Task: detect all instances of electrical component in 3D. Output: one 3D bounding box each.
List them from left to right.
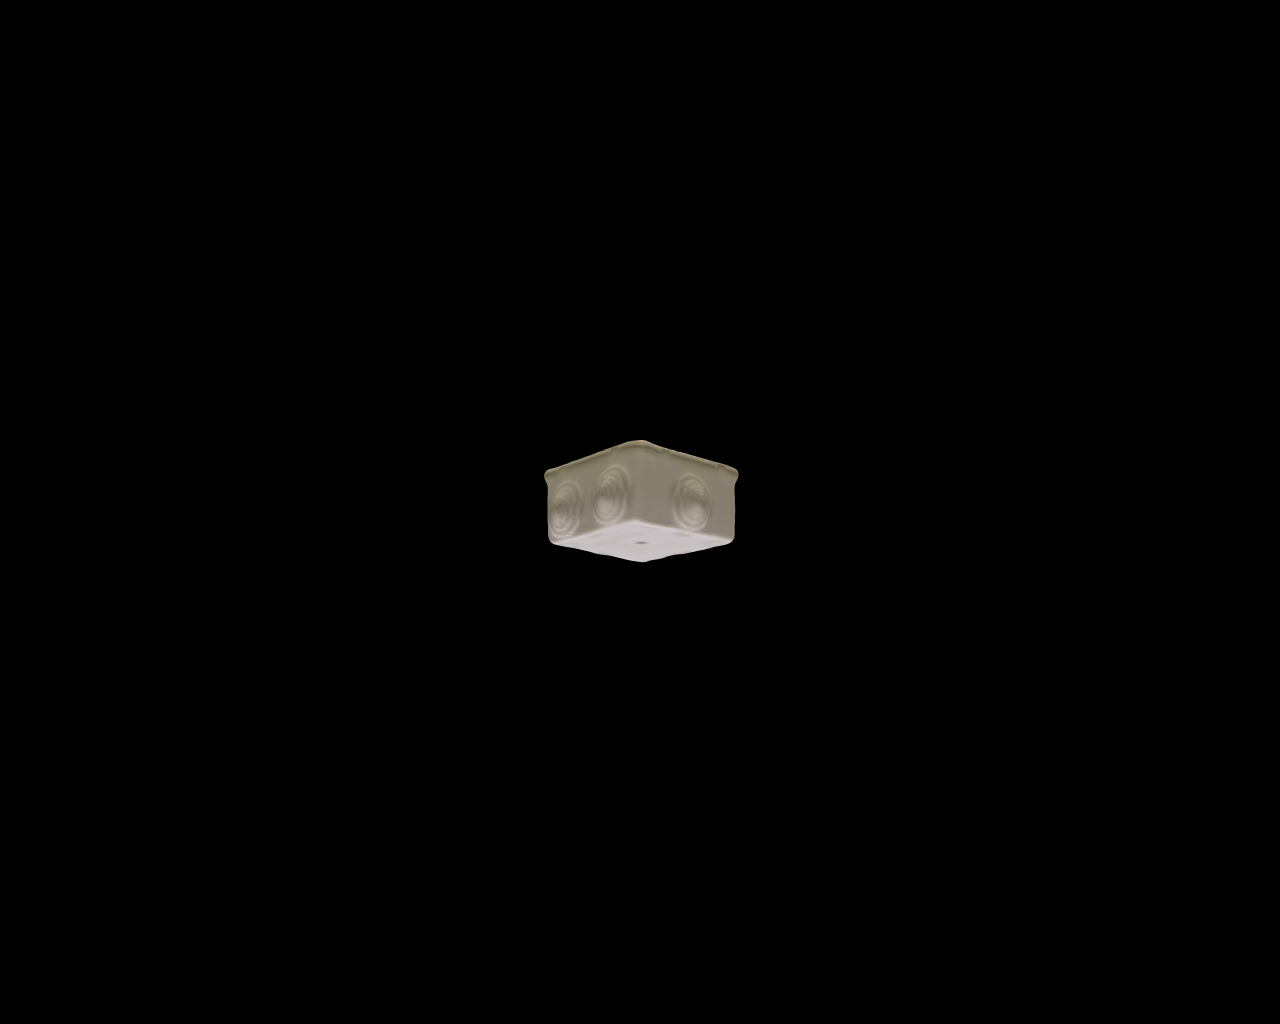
[{"bbox_3d":[0.001,-0.003,0.650,0.100,0.048,0.099,14,-20,-42],"label":"electrical component"}]
